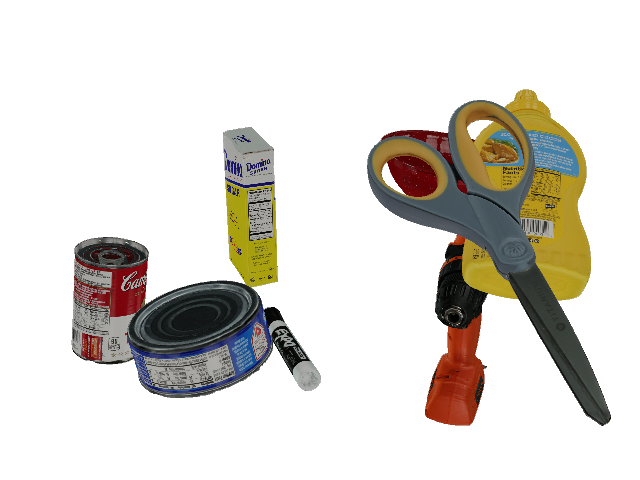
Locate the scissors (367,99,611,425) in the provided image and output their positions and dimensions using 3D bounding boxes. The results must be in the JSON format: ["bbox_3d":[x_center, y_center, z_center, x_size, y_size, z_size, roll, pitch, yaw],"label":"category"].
[{"bbox_3d":[0.073,0.005,0.517,0.096,0.201,0.016,-5,-41,5],"label":"scissors"}]

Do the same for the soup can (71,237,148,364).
[{"bbox_3d":[-0.198,0.056,1.000,0.068,0.102,0.068,6,21,-3],"label":"soup can"}]

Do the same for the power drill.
[{"bbox_3d":[0.146,0.095,1.103,0.057,0.188,0.184,11,27,14],"label":"power drill"}]

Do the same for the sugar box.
[{"bbox_3d":[-0.087,-0.041,1.309,0.048,0.176,0.093,-12,26,-17],"label":"sugar box"}]

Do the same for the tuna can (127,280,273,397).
[{"bbox_3d":[-0.074,0.058,0.654,0.086,0.034,0.086,-11,24,5],"label":"tuna can"}]

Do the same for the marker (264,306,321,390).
[{"bbox_3d":[-0.026,0.085,0.862,0.020,0.020,0.121,0,21,-19],"label":"marker"}]

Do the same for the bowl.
[{"bbox_3d":[0.146,-0.081,1.276,0.162,0.055,0.162,8,24,-4],"label":"bowl"}]

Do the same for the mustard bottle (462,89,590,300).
[{"bbox_3d":[0.166,-0.046,0.865,0.096,0.191,0.058,6,-33,3],"label":"mustard bottle"}]
